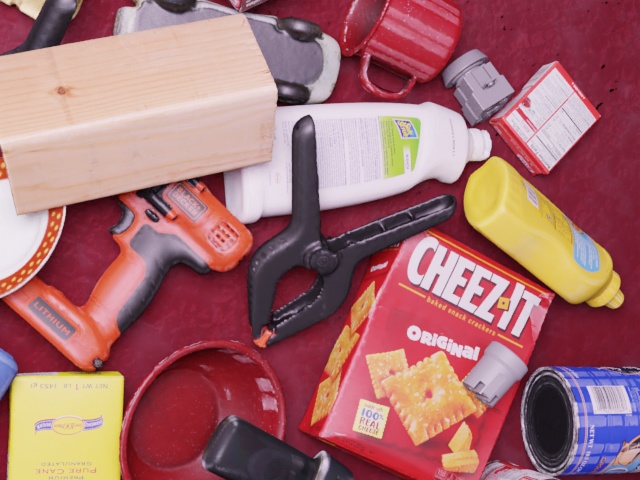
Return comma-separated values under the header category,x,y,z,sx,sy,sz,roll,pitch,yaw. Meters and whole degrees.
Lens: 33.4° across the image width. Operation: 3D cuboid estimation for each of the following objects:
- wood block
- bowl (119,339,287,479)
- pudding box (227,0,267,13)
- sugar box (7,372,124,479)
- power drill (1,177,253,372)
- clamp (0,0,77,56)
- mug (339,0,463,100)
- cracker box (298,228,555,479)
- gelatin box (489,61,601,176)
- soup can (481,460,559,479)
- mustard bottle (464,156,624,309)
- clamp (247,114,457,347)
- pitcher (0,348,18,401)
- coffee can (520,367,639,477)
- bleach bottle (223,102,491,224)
category,x,y,z,sx,sy,sz,roll,pitch,yaw
wood block,-0.146,-0.100,0.832,0.205,0.090,0.091,-13,57,-15
bowl,-0.108,0.159,0.902,0.161,0.055,0.162,-6,100,-37
pudding box,-0.060,-0.255,0.922,0.090,0.039,0.114,-28,59,-18
sugar box,-0.213,0.199,0.886,0.093,0.048,0.176,1,87,-18
power drill,-0.177,0.001,0.892,0.184,0.057,0.187,43,79,1
clamp,-0.217,-0.136,0.866,0.120,0.172,0.039,20,46,-51
mug,0.072,-0.183,0.967,0.081,0.093,0.117,22,76,-22
cracker box,0.100,0.110,0.977,0.164,0.072,0.213,27,80,-16
gelatin box,0.220,-0.118,1.045,0.089,0.030,0.073,-45,103,-14
soup can,0.187,0.245,0.985,0.068,0.102,0.068,1,88,-18
mustard bottle,0.221,0.007,1.010,0.191,0.096,0.058,37,117,-21
clamp,-0.006,0.001,0.914,0.164,0.036,0.210,34,107,-25
pitcher,-0.331,0.172,0.804,0.149,0.145,0.242,41,74,-27
coffee can,0.278,0.171,1.017,0.140,0.103,0.103,2,88,-18
bleach bottle,0.040,-0.073,0.969,0.250,0.068,0.102,-4,93,-21
